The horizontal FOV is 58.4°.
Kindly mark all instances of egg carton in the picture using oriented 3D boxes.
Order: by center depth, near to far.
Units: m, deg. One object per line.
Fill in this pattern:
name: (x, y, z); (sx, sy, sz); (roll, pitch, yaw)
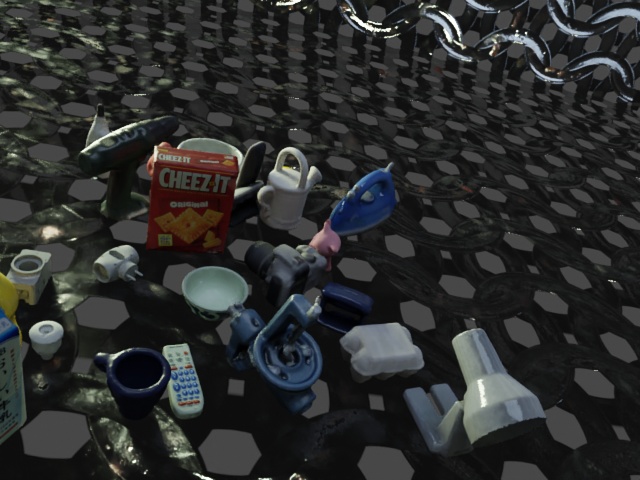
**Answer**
egg carton: (0.115, 0.211, 1.071); (0.151, 0.069, 0.107); (-1, 39, -25)

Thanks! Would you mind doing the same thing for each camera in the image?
camera: (-0.077, 0.047, 1.184); (0.136, 0.101, 0.143); (35, 38, 24)

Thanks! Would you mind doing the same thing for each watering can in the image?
watering can: (-0.071, -0.131, 1.350); (0.100, 0.194, 0.173); (26, 36, 13)

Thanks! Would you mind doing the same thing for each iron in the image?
iron: (0.108, -0.106, 1.441); (0.118, 0.141, 0.259); (32, 37, 21)

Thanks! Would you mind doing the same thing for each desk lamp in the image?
desk lamp: (0.244, 0.263, 0.930); (0.118, 0.213, 0.202); (-1, 39, -25)

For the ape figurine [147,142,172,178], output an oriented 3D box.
ape figurine: (-0.379, -0.193, 1.390); (0.076, 0.092, 0.078); (29, 36, 16)

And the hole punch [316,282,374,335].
hole punch: (0.050, 0.124, 1.143); (0.108, 0.091, 0.101); (21, 35, 5)

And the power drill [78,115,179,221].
power drill: (-0.403, -0.153, 1.223); (0.075, 0.208, 0.230); (34, 38, 22)

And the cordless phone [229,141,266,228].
cordless phone: (-0.187, -0.136, 1.315); (0.094, 0.185, 0.148); (28, 36, 16)

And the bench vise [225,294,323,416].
bench vise: (-0.079, 0.158, 0.926); (0.207, 0.220, 0.122); (26, 36, 13)

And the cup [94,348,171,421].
cup: (-0.286, 0.220, 0.859); (0.117, 0.095, 0.092); (20, 35, 4)

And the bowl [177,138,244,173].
bowl: (-0.278, -0.185, 1.439); (0.167, 0.075, 0.167); (12, 35, -8)

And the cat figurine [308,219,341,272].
cat figurine: (0.012, 0.005, 1.267); (0.067, 0.118, 0.128); (14, 35, -4)

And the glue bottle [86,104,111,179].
glue bottle: (-0.505, -0.232, 1.317); (0.078, 0.173, 0.037); (37, 39, 26)

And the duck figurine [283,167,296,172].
duck figurine: (-0.085, -0.144, 1.458); (0.105, 0.086, 0.077); (4, 37, -19)
